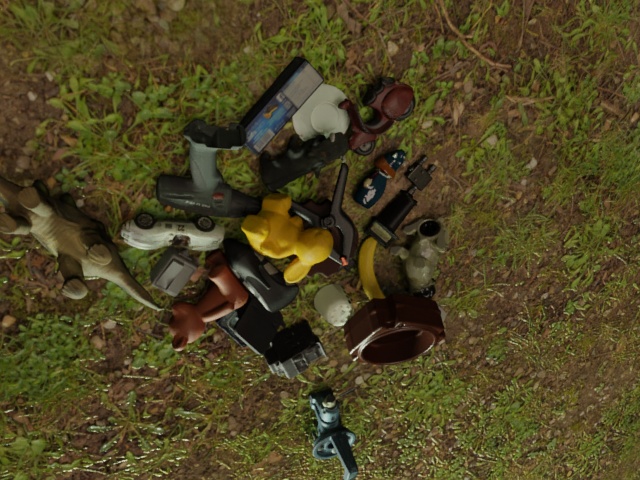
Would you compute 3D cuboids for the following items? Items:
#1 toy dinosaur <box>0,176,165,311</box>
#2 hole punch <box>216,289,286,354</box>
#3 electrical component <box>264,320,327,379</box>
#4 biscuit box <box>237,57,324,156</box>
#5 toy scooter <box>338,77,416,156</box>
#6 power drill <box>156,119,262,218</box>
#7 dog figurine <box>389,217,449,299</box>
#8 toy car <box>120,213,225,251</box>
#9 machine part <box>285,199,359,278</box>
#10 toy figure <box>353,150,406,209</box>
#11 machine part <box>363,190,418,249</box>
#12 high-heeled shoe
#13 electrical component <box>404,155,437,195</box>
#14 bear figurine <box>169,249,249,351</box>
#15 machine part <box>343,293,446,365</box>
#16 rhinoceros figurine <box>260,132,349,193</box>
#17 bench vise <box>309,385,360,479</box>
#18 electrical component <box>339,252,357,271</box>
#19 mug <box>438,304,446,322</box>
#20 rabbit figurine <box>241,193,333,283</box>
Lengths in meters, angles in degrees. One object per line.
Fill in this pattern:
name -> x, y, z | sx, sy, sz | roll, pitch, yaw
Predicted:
toy dinosaur -> -0.428, 0.008, 0.964 | 0.105, 0.199, 0.470 | -36, 121, -4
hole punch -> -0.160, 0.185, 1.231 | 0.142, 0.092, 0.116 | 50, 58, -29
electrical component -> -0.064, 0.261, 1.276 | 0.134, 0.115, 0.058 | -29, 118, -10
biscuit box -> -0.085, -0.263, 1.060 | 0.202, 0.063, 0.059 | -47, 122, 4
toy scooter -> 0.110, -0.273, 1.123 | 0.184, 0.075, 0.135 | -47, 130, 6
power drill -> -0.195, -0.129, 1.043 | 0.232, 0.086, 0.207 | 4, 142, -17
dog figurine -> 0.269, 0.052, 1.340 | 0.172, 0.121, 0.190 | -39, 140, -7
toy car -> -0.293, -0.012, 1.076 | 0.202, 0.056, 0.073 | 2, 152, -23
machine part -> -0.002, -0.004, 1.180 | 0.179, 0.056, 0.179 | 0, 96, -3
toy figure -> 0.135, -0.143, 1.206 | 0.058, 0.064, 0.154 | 36, 93, 6
machine part -> 0.172, -0.052, 1.258 | 0.084, 0.039, 0.139 | 37, 95, 7
high-heeled shoe -> -0.131, 0.076, 1.183 | 0.086, 0.145, 0.248 | -44, 161, -5
electrical component -> 0.230, -0.150, 1.262 | 0.063, 0.021, 0.094 | 39, 96, -31
bear figurine -> -0.256, 0.131, 1.142 | 0.196, 0.120, 0.131 | -30, 117, -1
machine part -> 0.174, 0.215, 1.256 | 0.201, 0.087, 0.201 | 14, 137, -28
rhinoceros figurine -> -0.034, -0.166, 1.095 | 0.190, 0.112, 0.073 | -25, 120, 1
bench vise -> 0.045, 0.509, 1.373 | 0.129, 0.241, 0.223 | -3, 130, -25
electrical component -> 0.045, 0.039, 1.259 | 0.075, 0.048, 0.119 | -42, 120, 1
mug -> 0.289, 0.223, 1.423 | 0.109, 0.081, 0.107 | 43, 84, -27
rabbit figurine -> -0.054, 0.007, 1.069 | 0.122, 0.173, 0.162 | -50, 144, -46
